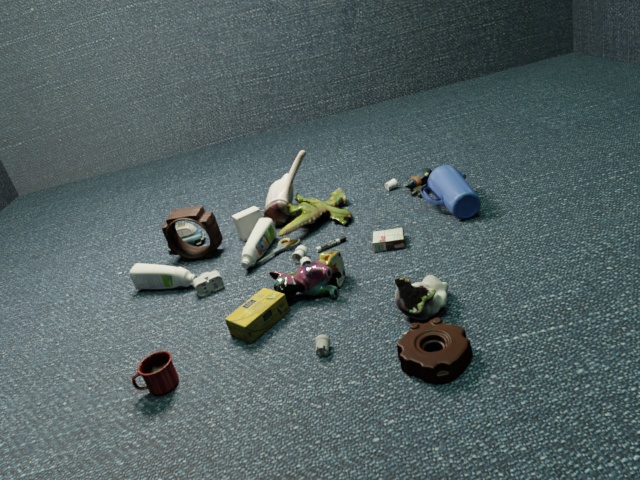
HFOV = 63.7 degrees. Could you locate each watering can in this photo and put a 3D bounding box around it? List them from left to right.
[{"bbox_3d":[-0.151,-0.199,2.136,0.103,0.340,0.230,21,45,-16],"label":"watering can"}]

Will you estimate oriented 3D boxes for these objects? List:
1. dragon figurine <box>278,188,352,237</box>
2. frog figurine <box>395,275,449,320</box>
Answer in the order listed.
[{"bbox_3d":[0.006,-0.103,2.042,0.243,0.119,0.419,3,31,16],"label":"dragon figurine"},{"bbox_3d":[0.287,0.157,1.422,0.137,0.124,0.159,-7,-10,33],"label":"frog figurine"}]
